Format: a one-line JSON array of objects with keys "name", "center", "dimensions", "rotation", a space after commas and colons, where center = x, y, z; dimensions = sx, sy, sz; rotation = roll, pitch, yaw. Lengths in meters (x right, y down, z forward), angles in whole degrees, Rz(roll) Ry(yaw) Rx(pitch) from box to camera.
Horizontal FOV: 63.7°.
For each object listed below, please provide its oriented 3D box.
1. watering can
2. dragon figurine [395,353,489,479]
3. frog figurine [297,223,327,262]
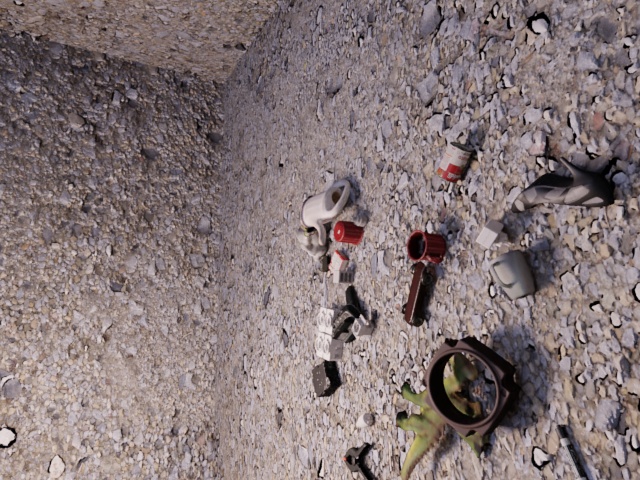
[{"name": "watering can", "center": [0.006, -0.100, 1.994], "dimensions": [0.222, 0.355, 0.103], "rotation": [-20, -55, 45]}, {"name": "dragon figurine", "center": [0.331, 0.490, 1.368], "dimensions": [0.122, 0.410, 0.243], "rotation": [6, 2, -36]}, {"name": "frog figurine", "center": [-0.025, 0.002, 2.140], "dimensions": [0.123, 0.156, 0.140], "rotation": [12, 41, 26]}]
